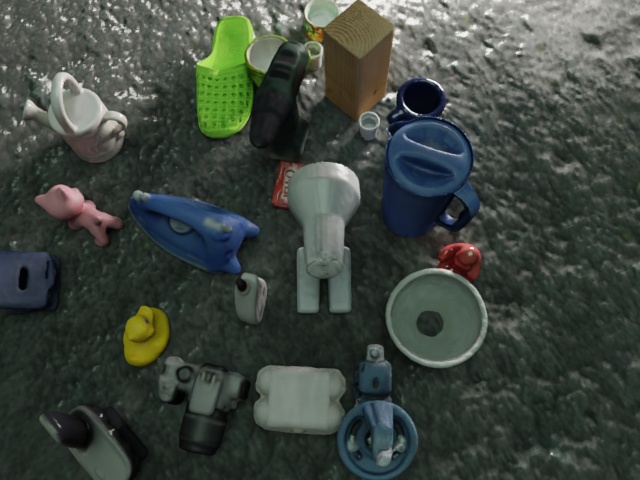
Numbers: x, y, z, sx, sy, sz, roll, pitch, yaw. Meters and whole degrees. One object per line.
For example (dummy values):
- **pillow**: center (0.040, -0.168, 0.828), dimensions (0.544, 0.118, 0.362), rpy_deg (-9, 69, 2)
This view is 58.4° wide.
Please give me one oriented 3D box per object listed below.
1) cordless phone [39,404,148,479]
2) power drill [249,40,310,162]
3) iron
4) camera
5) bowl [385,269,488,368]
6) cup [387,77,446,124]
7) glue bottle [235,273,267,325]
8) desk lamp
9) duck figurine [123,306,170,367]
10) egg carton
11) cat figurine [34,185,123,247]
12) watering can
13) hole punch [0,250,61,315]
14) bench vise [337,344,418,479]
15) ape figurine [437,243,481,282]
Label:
- **cordless phone**: center (-0.352, 0.317, 0.867), dimensions (0.147, 0.185, 0.094), rpy_deg (40, 77, 13)
- **power drill**: center (-0.068, -0.226, 1.027), dimensions (0.075, 0.208, 0.230), rpy_deg (11, 72, 6)
- **iron**: center (-0.245, -0.037, 1.004), dimensions (0.258, 0.141, 0.119), rpy_deg (21, 74, 8)
- **camera**: center (-0.198, 0.269, 0.924), dimensions (0.143, 0.101, 0.137), rpy_deg (11, 72, 5)
- **bowl**: center (0.193, 0.137, 0.972), dimensions (0.167, 0.075, 0.167), rpy_deg (0, 72, 1)
- **cup**: center (0.176, -0.238, 1.085), dimensions (0.118, 0.095, 0.091), rpy_deg (-33, 74, -9)
- **glue bottle**: center (-0.118, 0.088, 0.943), dimensions (0.037, 0.173, 0.078), rpy_deg (10, 72, 5)
- **desk lamp**: center (0.009, 0.003, 0.947), dimensions (0.118, 0.213, 0.203), rpy_deg (-2, 72, 1)
- **duck figurine**: center (-0.303, 0.160, 0.970), dimensions (0.077, 0.086, 0.104), rpy_deg (15, 73, 6)
- **egg carton**: center (-0.033, 0.262, 0.939), dimensions (0.150, 0.069, 0.107), rpy_deg (2, 72, 2)
- **cat figurine**: center (-0.435, -0.054, 1.027), dimensions (0.127, 0.118, 0.067), rpy_deg (27, 74, 10)
- **watering can**: center (-0.447, -0.224, 1.043), dimensions (0.173, 0.194, 0.101), rpy_deg (-19, 72, -5)
- **hole punch**: center (-0.518, 0.070, 1.002), dimensions (0.101, 0.091, 0.108), rpy_deg (-6, 72, 0)
- **bench vise**: center (0.074, 0.264, 0.857), dimensions (0.121, 0.220, 0.207), rpy_deg (-17, 72, -4)
- **ape figurine**: center (0.250, 0.034, 0.995), dimensions (0.076, 0.092, 0.077), rpy_deg (-30, 73, -8)
